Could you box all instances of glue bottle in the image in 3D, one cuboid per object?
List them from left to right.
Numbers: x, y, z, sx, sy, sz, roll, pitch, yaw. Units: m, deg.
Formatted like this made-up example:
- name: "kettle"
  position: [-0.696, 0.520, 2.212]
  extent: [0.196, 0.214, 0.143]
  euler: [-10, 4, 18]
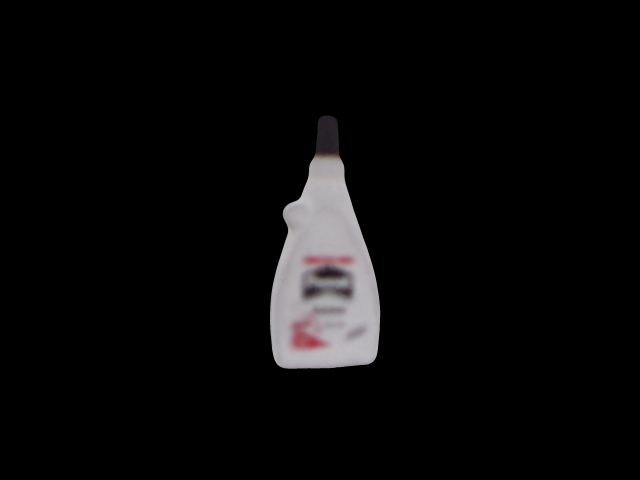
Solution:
- name: "glue bottle"
  position: [0.004, 0.001, 0.400]
  extent: [0.078, 0.173, 0.037]
  euler: [-1, 7, -11]
